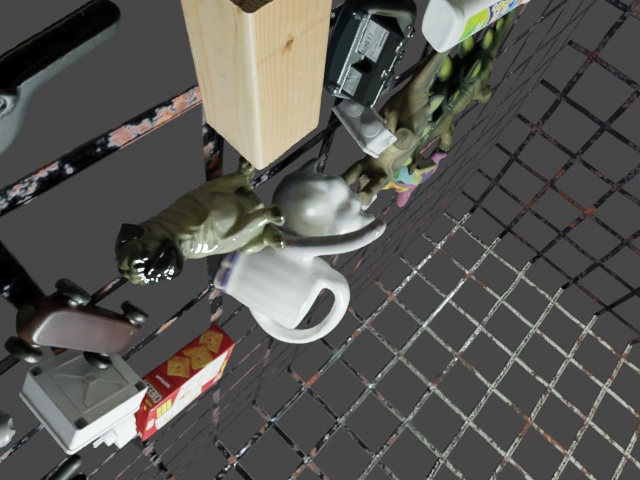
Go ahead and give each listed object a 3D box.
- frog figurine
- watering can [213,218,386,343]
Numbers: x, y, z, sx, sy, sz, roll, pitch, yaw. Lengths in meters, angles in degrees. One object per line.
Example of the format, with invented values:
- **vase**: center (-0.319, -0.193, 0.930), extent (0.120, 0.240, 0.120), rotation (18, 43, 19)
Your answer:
- **frog figurine**: center (0.003, -0.043, 0.846), extent (0.136, 0.161, 0.123), rotation (-52, 164, 15)
- **watering can**: center (-0.047, 0.042, 0.814), extent (0.340, 0.224, 0.106), rotation (-62, 179, 42)
